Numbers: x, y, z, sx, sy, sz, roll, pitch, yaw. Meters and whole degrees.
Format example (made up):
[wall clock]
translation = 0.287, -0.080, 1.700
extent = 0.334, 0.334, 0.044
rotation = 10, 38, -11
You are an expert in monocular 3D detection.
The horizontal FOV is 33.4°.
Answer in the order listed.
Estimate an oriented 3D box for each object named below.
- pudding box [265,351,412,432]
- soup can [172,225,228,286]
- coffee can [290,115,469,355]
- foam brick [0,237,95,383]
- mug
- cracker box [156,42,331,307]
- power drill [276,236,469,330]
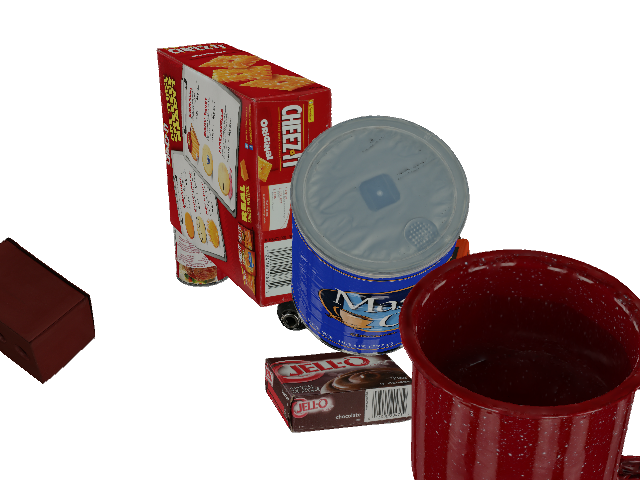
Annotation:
[pudding box]
translation = 0.015, 0.128, 0.928
extent = 0.113, 0.039, 0.090
rotation = -1, 16, -17
[soup can]
translation = -0.147, -0.004, 1.312
extent = 0.068, 0.102, 0.068
rotation = -1, 26, 0
[coffee can]
translation = 0.032, 0.002, 0.669
extent = 0.103, 0.103, 0.140
rotation = 0, -25, -1
[foam brick]
translation = -0.197, 0.047, 0.714
extent = 0.078, 0.053, 0.051
rotation = 32, 56, 20
[mug]
translation = 0.088, 0.064, 0.408
extent = 0.117, 0.081, 0.093
rotation = 6, 37, 11
[cracker box]
translation = -0.064, -0.063, 0.872
extent = 0.072, 0.164, 0.214
rotation = -11, 23, -24
[power drill]
translation = 0.059, 0.042, 1.133
extent = 0.188, 0.057, 0.184
rotation = 5, 31, 15
